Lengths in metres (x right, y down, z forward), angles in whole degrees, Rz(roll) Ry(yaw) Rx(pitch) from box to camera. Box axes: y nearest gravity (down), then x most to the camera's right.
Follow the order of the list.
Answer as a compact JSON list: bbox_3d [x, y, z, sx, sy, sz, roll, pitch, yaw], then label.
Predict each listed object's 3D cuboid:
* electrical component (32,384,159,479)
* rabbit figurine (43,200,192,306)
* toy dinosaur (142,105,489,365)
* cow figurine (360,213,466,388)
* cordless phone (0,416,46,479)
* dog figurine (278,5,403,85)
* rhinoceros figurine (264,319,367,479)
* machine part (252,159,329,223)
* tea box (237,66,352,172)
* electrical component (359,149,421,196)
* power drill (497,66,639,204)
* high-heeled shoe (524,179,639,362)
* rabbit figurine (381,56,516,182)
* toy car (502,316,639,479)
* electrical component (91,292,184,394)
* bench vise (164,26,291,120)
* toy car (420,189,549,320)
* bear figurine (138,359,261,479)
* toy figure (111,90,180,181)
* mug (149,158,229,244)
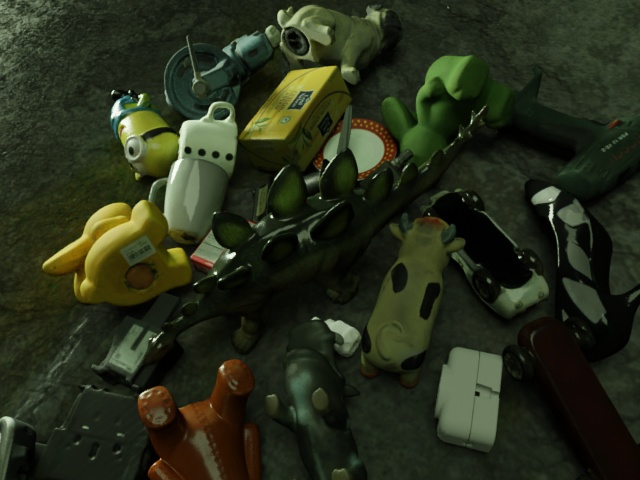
[{"bbox_3d":[-0.228,0.230,0.574,0.115,0.058,0.134,4,56,12],"label":"electrical component"},{"bbox_3d":[-0.267,0.016,0.712,0.162,0.121,0.173,-38,43,-6],"label":"rabbit figurine"},{"bbox_3d":[-0.001,-0.002,0.619,0.471,0.198,0.105,-33,64,-12],"label":"toy dinosaur"},{"bbox_3d":[0.103,0.055,0.608,0.086,0.127,0.195,17,62,15],"label":"cow figurine"},{"bbox_3d":[-0.335,0.233,0.509,0.089,0.184,0.147,-5,55,-1],"label":"cordless phone"},{"bbox_3d":[0.038,-0.347,0.880,0.121,0.172,0.190,-4,44,50],"label":"dog figurine"},{"bbox_3d":[0.004,0.174,0.553,0.073,0.112,0.190,-25,65,24],"label":"rhinoceros figurine"},{"bbox_3d":[-0.040,-0.067,0.746,0.139,0.039,0.084,-23,44,25],"label":"machine part"},{"bbox_3d":[-0.035,-0.184,0.815,0.098,0.068,0.169,6,52,36],"label":"tea box"},{"bbox_3d":[0.094,-0.068,0.723,0.102,0.045,0.078,-35,71,17],"label":"electrical component"},{"bbox_3d":[0.374,-0.164,0.763,0.207,0.086,0.232,40,71,21],"label":"power drill"},{"bbox_3d":[0.290,0.031,0.656,0.145,0.086,0.249,-45,37,13],"label":"high-heeled shoe"},{"bbox_3d":[0.158,-0.167,0.757,0.159,0.121,0.170,33,97,43],"label":"rabbit figurine"},{"bbox_3d":[0.263,0.173,0.536,0.089,0.053,0.202,-23,75,-14],"label":"toy car"},{"bbox_3d":[-0.209,0.124,0.650,0.075,0.047,0.119,15,58,16],"label":"electrical component"},{"bbox_3d":[-0.151,-0.258,0.840,0.224,0.128,0.241,-19,21,3],"label":"bench vise"},{"bbox_3d":[0.198,0.009,0.668,0.073,0.056,0.202,-27,49,-6],"label":"toy car"},{"bbox_3d":[-0.091,0.236,0.510,0.120,0.131,0.196,-13,45,-26],"label":"bear figurine"},{"bbox_3d":[-0.277,-0.172,0.847,0.089,0.082,0.180,-26,54,-9],"label":"toy figure"},{"bbox_3d":[-0.189,-0.050,0.751,0.110,0.080,0.107,2,64,4],"label":"mug"}]
